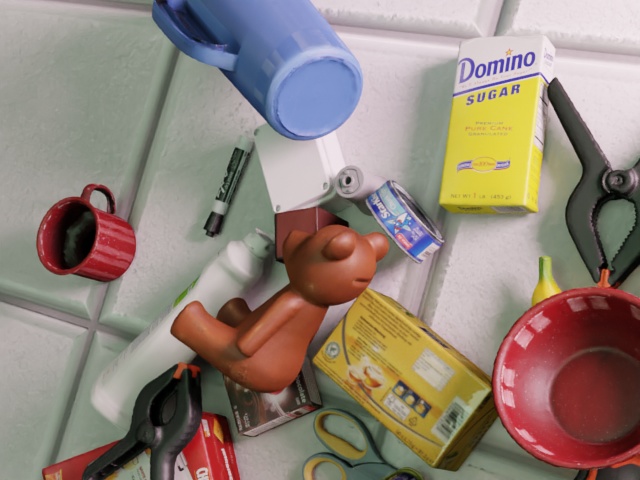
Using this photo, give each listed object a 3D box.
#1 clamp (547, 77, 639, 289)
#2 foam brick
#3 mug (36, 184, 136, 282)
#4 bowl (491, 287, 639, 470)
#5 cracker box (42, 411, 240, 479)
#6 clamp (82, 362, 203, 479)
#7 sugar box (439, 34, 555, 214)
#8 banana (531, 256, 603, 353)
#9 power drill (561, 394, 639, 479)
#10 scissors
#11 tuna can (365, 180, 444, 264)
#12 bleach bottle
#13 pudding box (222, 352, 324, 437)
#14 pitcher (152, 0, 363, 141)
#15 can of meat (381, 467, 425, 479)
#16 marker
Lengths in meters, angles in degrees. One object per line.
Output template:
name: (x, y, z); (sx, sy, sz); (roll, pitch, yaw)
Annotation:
clamp: (0.290, -0.057, 0.992); (0.165, 0.036, 0.210); (-1, 79, 27)
foam brick: (-0.007, 0.001, 1.116); (0.051, 0.078, 0.053); (-9, 75, 25)
mug: (-0.269, -0.008, 1.257); (0.093, 0.081, 0.117); (3, 79, 29)
bowl: (0.231, 0.124, 0.909); (0.162, 0.055, 0.162); (-14, 58, 23)
cracker box: (-0.185, 0.295, 1.142); (0.214, 0.072, 0.164); (-23, 68, 21)
clamp: (-0.178, 0.204, 1.099); (0.120, 0.039, 0.171); (15, 79, 24)
sugar box: (0.177, -0.115, 1.063); (0.093, 0.048, 0.176); (2, 79, 29)
banana: (0.262, 0.093, 0.962); (0.198, 0.037, 0.070); (35, 120, 27)
power drill: (0.228, 0.224, 0.944); (0.185, 0.057, 0.187); (18, 87, 34)
scissors: (0.058, 0.247, 1.054); (0.202, 0.016, 0.096); (39, 99, 30)
tuna can: (0.085, -0.019, 1.066); (0.034, 0.086, 0.086); (-41, 62, 12)
bleach bottle: (-0.142, 0.090, 1.156); (0.068, 0.102, 0.251); (41, 99, -12)
pudding box: (-0.055, 0.140, 1.128); (0.090, 0.039, 0.113); (-27, 67, 19)
pitcher: (-0.062, -0.208, 1.123); (0.149, 0.145, 0.243); (-39, 46, 3)
can of meat: (0.048, 0.266, 1.002); (0.102, 0.083, 0.057); (-36, 79, 27)
marker: (-0.105, -0.060, 1.218); (0.020, 0.020, 0.121); (20, 88, 31)
